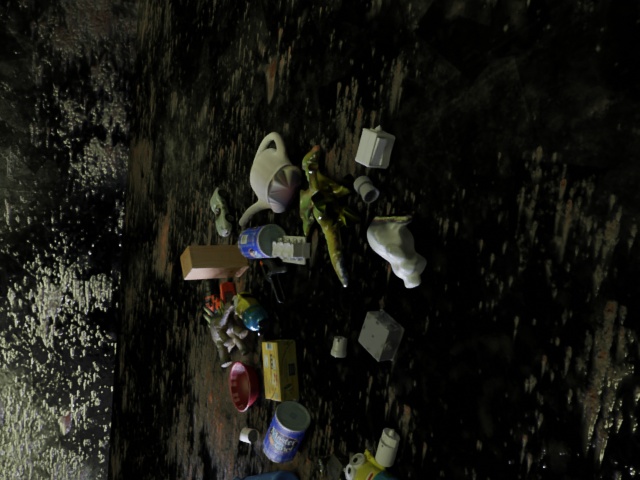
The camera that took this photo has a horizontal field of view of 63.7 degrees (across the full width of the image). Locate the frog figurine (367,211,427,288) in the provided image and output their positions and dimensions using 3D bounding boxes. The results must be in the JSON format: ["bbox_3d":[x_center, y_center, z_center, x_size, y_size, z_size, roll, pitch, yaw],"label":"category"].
[{"bbox_3d":[0.166,0.024,1.117,0.138,0.123,0.159,-107,12,-83],"label":"frog figurine"}]

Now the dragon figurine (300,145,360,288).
[{"bbox_3d":[0.004,-0.070,1.390,0.240,0.122,0.414,147,121,-69],"label":"dragon figurine"}]

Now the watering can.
[{"bbox_3d":[-0.160,-0.155,1.593,0.228,0.104,0.342,44,123,46],"label":"watering can"}]
